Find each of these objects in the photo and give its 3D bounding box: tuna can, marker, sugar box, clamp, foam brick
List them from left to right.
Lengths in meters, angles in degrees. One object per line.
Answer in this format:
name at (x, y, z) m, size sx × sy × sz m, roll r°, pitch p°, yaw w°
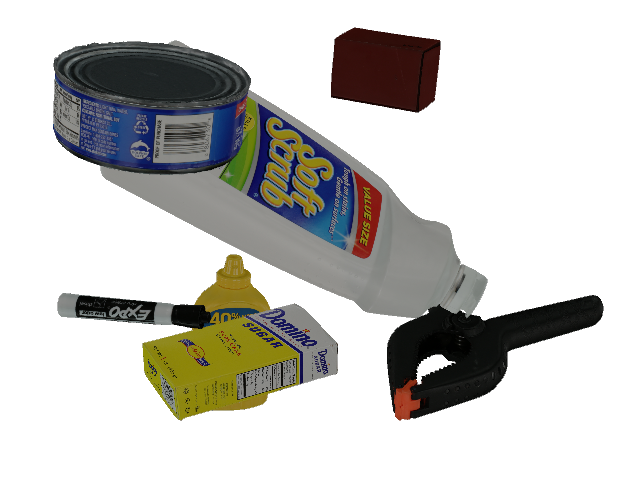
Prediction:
marker at (-0.144, 0.055, 0.828) m, size 0.121 × 0.020 × 0.020 m, roll 4°, pitch 1°, yaw 10°
tuna can at (-0.075, -0.060, 0.474) m, size 0.086 × 0.034 × 0.086 m, roll 7°, pitch 25°, yaw -3°
sugar box at (-0.080, 0.118, 1.073) m, size 0.176 × 0.048 × 0.093 m, roll -16°, pitch 32°, yaw -24°
foam brick at (0.053, -0.141, 0.877) m, size 0.078 × 0.051 × 0.052 m, roll 13°, pitch 24°, yaw 19°
clamp at (0.108, 0.072, 0.859) m, size 0.165 × 0.036 × 0.209 m, roll 22°, pitch 38°, yaw 34°

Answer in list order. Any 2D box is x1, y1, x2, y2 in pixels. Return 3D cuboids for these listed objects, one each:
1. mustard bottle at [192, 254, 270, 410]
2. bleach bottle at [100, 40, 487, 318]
mustard bottle at (-0.107, 0.109, 1.285) m, size 0.096 × 0.192 × 0.058 m, roll 0°, pitch 20°, yaw -12°
bleach bottle at (-0.008, -0.027, 0.683) m, size 0.251 × 0.102 × 0.068 m, roll 27°, pitch -33°, yaw 1°
